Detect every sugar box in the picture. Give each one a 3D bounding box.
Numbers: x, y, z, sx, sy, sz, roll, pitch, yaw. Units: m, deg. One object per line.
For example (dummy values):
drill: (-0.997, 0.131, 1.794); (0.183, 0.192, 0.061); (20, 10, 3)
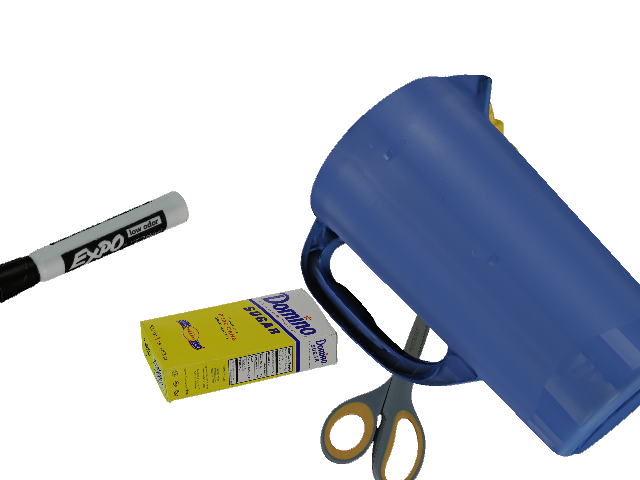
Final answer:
sugar box: (-0.081, 0.100, 1.054); (0.176, 0.048, 0.093); (-13, 33, -18)

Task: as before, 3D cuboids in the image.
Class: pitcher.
pitcher: (0.107, 0.024, 0.696); (0.144, 0.243, 0.149); (-28, -25, -31)

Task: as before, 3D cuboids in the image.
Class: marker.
marker: (-0.125, 0.003, 0.574); (0.120, 0.020, 0.020); (-26, 14, -32)

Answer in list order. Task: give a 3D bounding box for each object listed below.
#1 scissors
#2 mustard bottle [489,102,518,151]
scissors: (0.053, 0.116, 0.914); (0.096, 0.201, 0.016); (5, -30, 1)
mustard bottle: (0.159, -0.041, 1.040); (0.096, 0.192, 0.058); (-20, 24, -38)
